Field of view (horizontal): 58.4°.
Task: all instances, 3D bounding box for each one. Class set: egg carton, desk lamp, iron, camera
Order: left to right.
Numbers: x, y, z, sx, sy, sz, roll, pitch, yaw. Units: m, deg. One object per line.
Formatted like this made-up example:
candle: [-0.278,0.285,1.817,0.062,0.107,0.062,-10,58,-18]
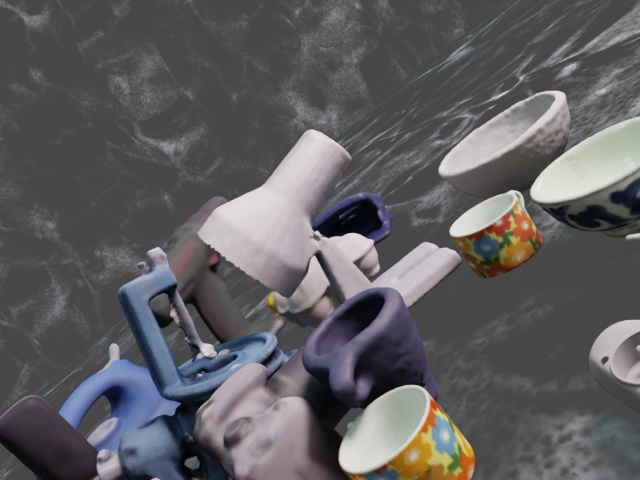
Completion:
iron: [-0.265,0.243,0.693,0.118,0.141,0.258,-32,14,26]
camera: [-0.025,0.142,0.472,0.137,0.101,0.143,-44,14,-25]
desk lamp: [0.006,0.002,0.627,0.203,0.214,0.117,-39,13,-5]
egg carton: [0.008,0.053,0.776,0.150,0.069,0.107,-43,14,-23]

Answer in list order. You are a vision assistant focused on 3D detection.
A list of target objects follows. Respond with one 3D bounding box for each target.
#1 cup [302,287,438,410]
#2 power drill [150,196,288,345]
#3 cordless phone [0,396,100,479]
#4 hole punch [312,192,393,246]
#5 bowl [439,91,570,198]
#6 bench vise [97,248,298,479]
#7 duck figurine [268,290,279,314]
cup: [0.045,0.103,0.431,0.091,0.095,0.118,-33,13,20]
power drill: [-0.147,0.070,0.827,0.075,0.208,0.230,-27,17,40]
cordless phone: [-0.259,0.252,0.540,0.148,0.185,0.094,-46,15,-32]
hole punch: [0.051,-0.030,0.905,0.108,0.091,0.101,-33,13,20]
bowl: [0.232,-0.101,0.690,0.167,0.075,0.167,-36,13,10]
bench vise: [-0.130,0.130,0.533,0.208,0.220,0.121,-46,15,-32]
duck figurine: [-0.066,0.063,0.911,0.077,0.086,0.104,-37,12,4]
